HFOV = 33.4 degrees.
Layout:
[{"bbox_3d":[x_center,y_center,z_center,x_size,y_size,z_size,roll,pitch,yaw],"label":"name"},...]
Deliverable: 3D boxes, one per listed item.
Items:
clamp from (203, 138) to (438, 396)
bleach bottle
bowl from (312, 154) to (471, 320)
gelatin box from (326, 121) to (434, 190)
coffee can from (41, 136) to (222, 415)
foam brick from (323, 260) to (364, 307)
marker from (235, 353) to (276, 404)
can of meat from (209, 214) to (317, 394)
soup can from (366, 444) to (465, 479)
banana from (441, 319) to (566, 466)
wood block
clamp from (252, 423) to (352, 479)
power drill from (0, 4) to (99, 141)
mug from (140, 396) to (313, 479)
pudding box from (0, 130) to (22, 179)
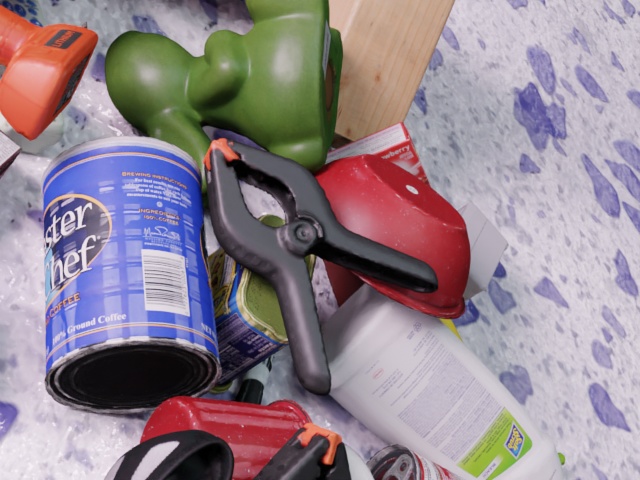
[{"bbox_3d":[-0.004,0.001,0.681,0.120,0.039,0.171,-30,85,-33],"label":"clamp"},{"bbox_3d":[0.101,0.144,0.810,0.102,0.068,0.250,-46,110,-7],"label":"bleach bottle"},{"bbox_3d":[0.054,-0.014,0.775,0.162,0.055,0.162,31,17,-11],"label":"bowl"},{"bbox_3d":[0.041,-0.046,0.865,0.030,0.089,0.073,-104,168,-48],"label":"gelatin box"},{"bbox_3d":[-0.117,0.022,0.653,0.102,0.103,0.140,17,51,-38],"label":"coffee can"},{"bbox_3d":[0.052,0.026,0.870,0.078,0.051,0.053,5,58,-44],"label":"foam brick"},{"bbox_3d":[-0.040,0.079,0.759,0.020,0.020,0.121,37,40,-20],"label":"marker"},{"bbox_3d":[-0.052,0.041,0.724,0.057,0.084,0.102,34,42,-23],"label":"can of meat"},{"bbox_3d":[0.081,0.196,0.757,0.102,0.069,0.068,32,43,-27],"label":"soup can"},{"bbox_3d":[0.133,0.131,0.890,0.198,0.037,0.069,52,20,-4],"label":"banana"},{"bbox_3d":[0.042,-0.182,0.894,0.090,0.091,0.206,24,88,-33],"label":"wood block"},{"bbox_3d":[-0.035,0.204,0.584,0.164,0.036,0.210,12,88,-37],"label":"clamp"},{"bbox_3d":[-0.233,-0.130,0.621,0.187,0.057,0.184,29,22,-9],"label":"power drill"},{"bbox_3d":[-0.061,0.149,0.639,0.081,0.093,0.117,13,88,-34],"label":"mug"},{"bbox_3d":[-0.244,-0.049,0.629,0.090,0.039,0.113,43,36,-9],"label":"pudding box"}]
